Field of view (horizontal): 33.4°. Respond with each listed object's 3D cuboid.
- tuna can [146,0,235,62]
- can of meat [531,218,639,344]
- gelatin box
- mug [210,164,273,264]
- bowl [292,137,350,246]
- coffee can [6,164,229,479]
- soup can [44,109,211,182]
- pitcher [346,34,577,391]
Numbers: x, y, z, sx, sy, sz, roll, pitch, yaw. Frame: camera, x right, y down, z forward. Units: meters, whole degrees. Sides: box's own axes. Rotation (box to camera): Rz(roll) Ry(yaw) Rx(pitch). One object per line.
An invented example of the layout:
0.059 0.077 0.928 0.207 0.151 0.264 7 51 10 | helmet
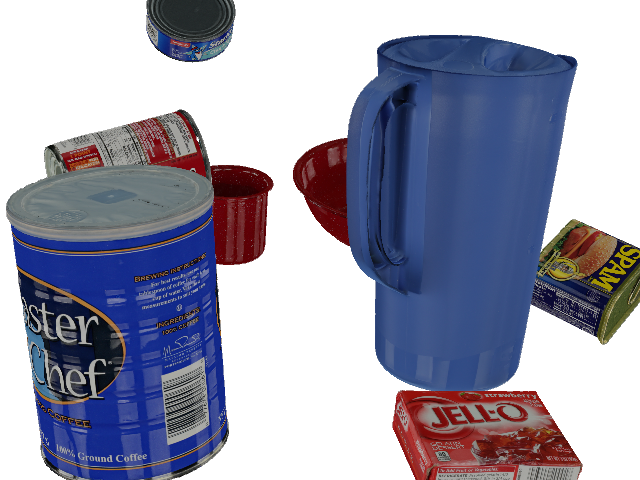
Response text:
-0.127 -0.215 1.039 0.086 0.086 0.034 0 -33 -11 | tuna can
0.243 0.034 0.964 0.084 0.057 0.101 28 47 28 | can of meat
0.092 0.115 0.605 0.089 0.030 0.073 3 24 -12 | gelatin box
-0.096 -0.031 1.144 0.093 0.081 0.117 7 26 6 | mug
0.054 -0.035 0.970 0.162 0.055 0.162 3 32 -2 | bowl
-0.102 0.041 0.558 0.103 0.140 0.103 -2 20 0 | coffee can
-0.137 -0.049 0.762 0.102 0.068 0.069 -18 7 -22 | soup can
0.091 -0.017 0.750 0.149 0.243 0.145 3 21 2 | pitcher
